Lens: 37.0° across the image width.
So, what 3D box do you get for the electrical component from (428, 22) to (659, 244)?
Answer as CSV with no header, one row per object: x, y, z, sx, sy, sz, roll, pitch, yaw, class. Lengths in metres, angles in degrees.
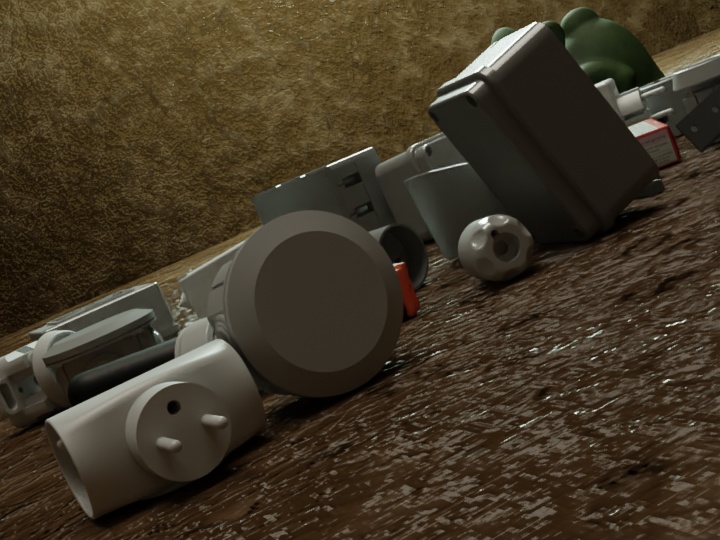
0.101,-0.073,0.605,0.057,0.113,0.078,-43,11,-12,electrical component

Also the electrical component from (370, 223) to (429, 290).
0.000,0.000,0.688,0.081,0.043,0.043,-16,9,46,electrical component

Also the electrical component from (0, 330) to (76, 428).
-0.227,0.077,0.780,0.057,0.058,0.078,-23,5,28,electrical component

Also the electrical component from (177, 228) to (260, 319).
-0.104,0.014,0.892,0.096,0.061,0.061,-30,6,4,electrical component

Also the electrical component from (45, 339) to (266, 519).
-0.074,0.062,0.418,0.077,0.044,0.079,-25,7,-26,electrical component

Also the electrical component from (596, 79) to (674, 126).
0.216,-0.125,0.879,0.077,0.065,0.047,-20,7,22,electrical component

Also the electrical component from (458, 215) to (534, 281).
0.069,-0.011,0.582,0.035,0.035,0.061,-24,4,-11,electrical component

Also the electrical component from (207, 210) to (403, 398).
-0.026,0.017,0.476,0.080,0.080,0.051,-26,1,-25,electrical component

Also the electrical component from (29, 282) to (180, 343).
-0.227,0.057,0.949,0.109,0.056,0.109,-25,7,-23,electrical component

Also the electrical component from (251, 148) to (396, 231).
-0.025,-0.046,0.954,0.062,0.089,0.150,-26,7,-29,electrical component

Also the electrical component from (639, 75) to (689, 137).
0.265,-0.139,0.912,0.055,0.047,0.055,-22,6,3,electrical component

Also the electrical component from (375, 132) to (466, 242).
0.078,-0.076,0.902,0.057,0.078,0.113,-20,6,46,electrical component

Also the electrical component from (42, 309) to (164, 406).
-0.171,0.062,0.736,0.080,0.051,0.080,-22,6,3,electrical component

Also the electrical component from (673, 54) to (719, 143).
0.254,-0.123,0.772,0.048,0.055,0.066,-19,7,32,electrical component

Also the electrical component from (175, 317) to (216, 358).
-0.061,0.041,0.551,0.055,0.045,0.045,-20,7,25,electrical component

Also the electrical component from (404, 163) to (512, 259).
0.085,-0.048,0.695,0.099,0.064,0.099,-23,6,3,electrical component
